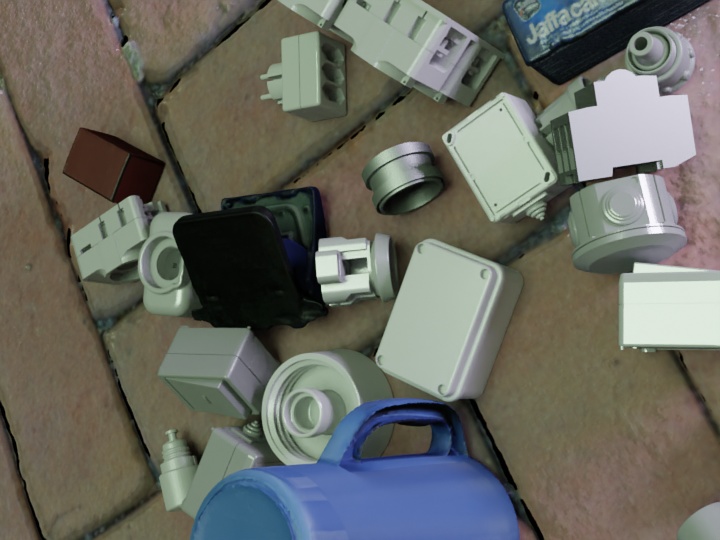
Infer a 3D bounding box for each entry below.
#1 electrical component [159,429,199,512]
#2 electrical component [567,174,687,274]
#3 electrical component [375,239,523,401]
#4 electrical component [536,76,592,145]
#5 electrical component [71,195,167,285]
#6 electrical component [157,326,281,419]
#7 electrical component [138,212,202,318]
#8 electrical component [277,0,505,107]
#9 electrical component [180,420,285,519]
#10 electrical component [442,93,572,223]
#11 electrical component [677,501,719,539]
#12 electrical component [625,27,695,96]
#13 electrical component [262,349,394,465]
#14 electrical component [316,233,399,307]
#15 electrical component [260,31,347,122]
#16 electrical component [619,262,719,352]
[{"bbox_3d":[-0.164,0.185,0.983,0.040,0.040,0.078,-24,72,27],"label":"electrical component"},{"bbox_3d":[0.189,-0.031,0.770,0.080,0.080,0.051,-19,70,28],"label":"electrical component"},{"bbox_3d":[0.069,0.040,0.847,0.078,0.057,0.113,23,97,31],"label":"electrical component"},{"bbox_3d":[0.163,-0.118,0.819,0.046,0.040,0.040,-38,67,28],"label":"electrical component"},{"bbox_3d":[-0.227,-0.024,1.038,0.089,0.050,0.055,-30,70,26],"label":"electrical component"},{"bbox_3d":[-0.131,0.091,0.948,0.096,0.061,0.061,-2,51,31],"label":"electrical component"},{"bbox_3d":[-0.164,-0.004,0.993,0.054,0.059,0.095,3,86,31],"label":"electrical component"},{"bbox_3d":[0.013,-0.207,0.881,0.186,0.105,0.060,40,105,28],"label":"electrical component"},{"bbox_3d":[-0.100,0.178,0.932,0.061,0.062,0.096,27,98,31],"label":"electrical component"},{"bbox_3d":[0.120,-0.079,0.832,0.062,0.061,0.096,-35,76,24],"label":"electrical component"},{"bbox_3d":[0.267,0.188,0.715,0.079,0.043,0.077,-30,47,-1],"label":"electrical component"},{"bbox_3d":[0.213,-0.155,0.779,0.048,0.062,0.048,-4,83,31],"label":"electrical component"},{"bbox_3d":[-0.032,0.119,0.899,0.108,0.060,0.108,-4,83,31],"label":"electrical component"},{"bbox_3d":[0.000,0.000,0.887,0.057,0.078,0.058,-6,81,10],"label":"electrical component"},{"bbox_3d":[-0.056,-0.167,0.952,0.077,0.047,0.065,-5,83,30],"label":"electrical component"},{"bbox_3d":[0.234,0.026,0.746,0.096,0.062,0.061,-2,84,31],"label":"electrical component"}]
